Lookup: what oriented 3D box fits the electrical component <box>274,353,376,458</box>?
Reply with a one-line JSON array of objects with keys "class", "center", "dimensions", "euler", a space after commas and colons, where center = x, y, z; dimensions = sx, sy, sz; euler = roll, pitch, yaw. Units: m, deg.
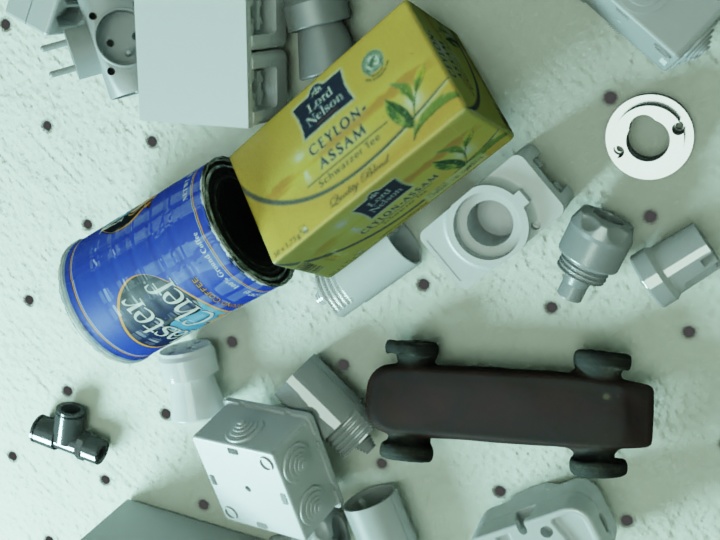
[{"class": "electrical component", "center": [-0.020, 0.106, 0.805], "dimensions": [0.081, 0.043, 0.043], "euler": [44, 114, 3]}]

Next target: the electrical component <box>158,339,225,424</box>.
[{"class": "electrical component", "center": [-0.131, 0.086, 0.838], "dimensions": [0.045, 0.045, 0.055], "euler": [-6, 102, 21]}]

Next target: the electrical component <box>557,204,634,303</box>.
[{"class": "electrical component", "center": [0.151, -0.008, 0.713], "dimensions": [0.043, 0.043, 0.062], "euler": [27, 113, 11]}]

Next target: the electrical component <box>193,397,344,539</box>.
[{"class": "electrical component", "center": [-0.070, 0.150, 0.808], "dimensions": [0.100, 0.048, 0.099], "euler": [5, 124, 37]}]

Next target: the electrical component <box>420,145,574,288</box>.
[{"class": "electrical component", "center": [0.091, -0.035, 0.719], "dimensions": [0.089, 0.056, 0.050], "euler": [-40, 89, 24]}]

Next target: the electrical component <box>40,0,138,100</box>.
[{"class": "electrical component", "center": [-0.189, -0.161, 0.778], "dimensions": [0.079, 0.044, 0.077], "euler": [-19, 100, -13]}]

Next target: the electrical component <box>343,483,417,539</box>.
[{"class": "electrical component", "center": [0.022, 0.209, 0.819], "dimensions": [0.043, 0.043, 0.081], "euler": [-18, 98, 23]}]

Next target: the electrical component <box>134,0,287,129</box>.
[{"class": "electrical component", "center": [-0.101, -0.178, 0.740], "dimensions": [0.089, 0.062, 0.150], "euler": [7, 107, 23]}]

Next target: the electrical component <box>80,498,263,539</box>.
[{"class": "electrical component", "center": [-0.146, 0.250, 0.864], "dimensions": [0.150, 0.089, 0.061], "euler": [13, 109, 16]}]

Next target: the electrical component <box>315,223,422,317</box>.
[{"class": "electrical component", "center": [0.000, 0.000, 0.768], "dimensions": [0.081, 0.043, 0.043], "euler": [-36, 91, 25]}]

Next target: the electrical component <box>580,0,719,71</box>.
[{"class": "electrical component", "center": [0.168, -0.164, 0.634], "dimensions": [0.100, 0.100, 0.048], "euler": [43, 101, 4]}]

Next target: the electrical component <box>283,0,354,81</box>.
[{"class": "electrical component", "center": [-0.026, -0.161, 0.732], "dimensions": [0.045, 0.045, 0.055], "euler": [-10, 101, 22]}]

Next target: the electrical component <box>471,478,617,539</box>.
[{"class": "electrical component", "center": [0.131, 0.190, 0.766], "dimensions": [0.095, 0.059, 0.053], "euler": [-25, 95, 24]}]

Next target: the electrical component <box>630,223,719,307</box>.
[{"class": "electrical component", "center": [0.206, -0.004, 0.697], "dimensions": [0.046, 0.040, 0.040], "euler": [-35, 92, 19]}]

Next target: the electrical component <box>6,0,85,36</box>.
[{"class": "electrical component", "center": [-0.237, -0.219, 0.788], "dimensions": [0.077, 0.047, 0.065], "euler": [30, 112, 9]}]

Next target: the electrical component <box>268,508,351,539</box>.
[{"class": "electrical component", "center": [-0.042, 0.210, 0.842], "dimensions": [0.062, 0.043, 0.043], "euler": [-21, 97, 24]}]
